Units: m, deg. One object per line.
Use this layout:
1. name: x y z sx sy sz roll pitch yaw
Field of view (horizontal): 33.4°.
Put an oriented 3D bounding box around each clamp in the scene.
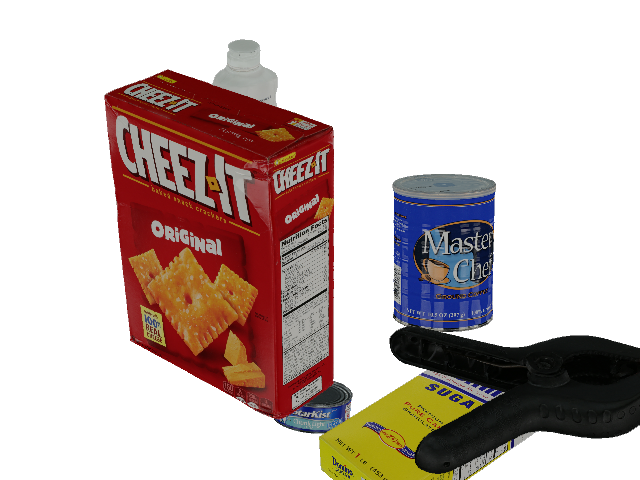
1. clamp: 0.124 0.092 0.620 0.171 0.039 0.120 -1 36 6

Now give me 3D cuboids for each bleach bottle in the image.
1. bleach bottle: -0.065 -0.079 1.056 0.068 0.251 0.102 29 43 35

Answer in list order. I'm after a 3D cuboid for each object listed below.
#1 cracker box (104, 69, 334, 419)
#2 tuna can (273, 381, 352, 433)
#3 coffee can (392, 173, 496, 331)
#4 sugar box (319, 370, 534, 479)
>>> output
1. cracker box: -0.073 0.004 0.770 0.164 0.214 0.072 23 38 34
2. tuna can: -0.010 0.178 1.154 0.086 0.034 0.086 5 12 -1
3. coffee can: 0.124 0.010 1.079 0.103 0.140 0.103 -1 14 0
4. sugar box: 0.095 0.157 0.883 0.176 0.048 0.093 -29 42 -29
